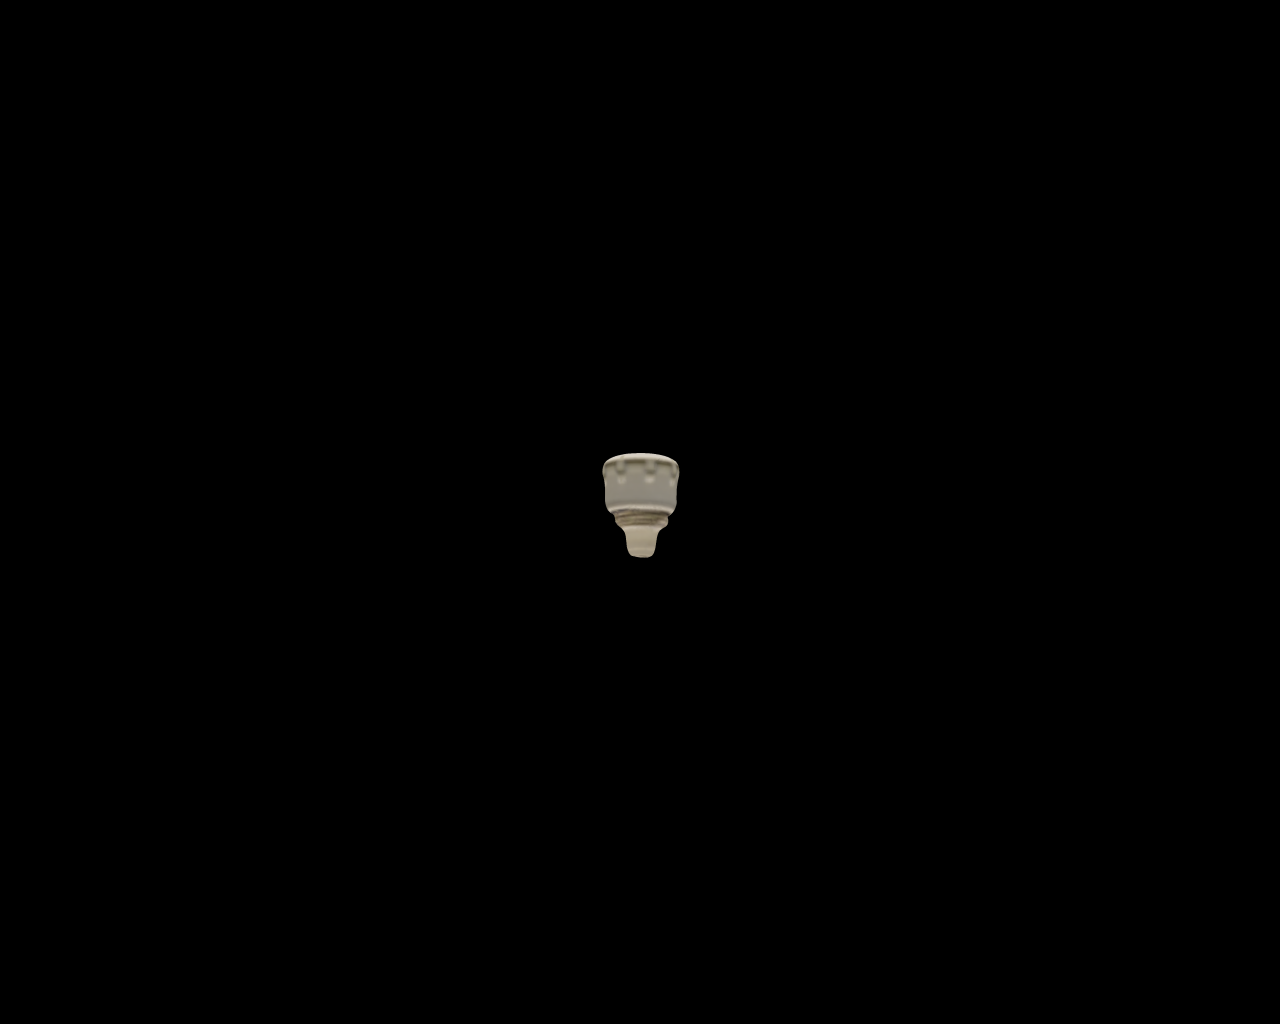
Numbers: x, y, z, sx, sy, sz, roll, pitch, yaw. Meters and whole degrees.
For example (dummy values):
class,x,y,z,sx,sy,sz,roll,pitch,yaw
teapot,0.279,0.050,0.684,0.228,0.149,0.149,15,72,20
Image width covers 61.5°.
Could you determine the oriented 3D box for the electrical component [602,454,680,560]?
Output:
class,x,y,z,sx,sy,sz,roll,pitch,yaw
electrical component,0.001,-0.003,0.650,0.048,0.062,0.048,0,-8,0
